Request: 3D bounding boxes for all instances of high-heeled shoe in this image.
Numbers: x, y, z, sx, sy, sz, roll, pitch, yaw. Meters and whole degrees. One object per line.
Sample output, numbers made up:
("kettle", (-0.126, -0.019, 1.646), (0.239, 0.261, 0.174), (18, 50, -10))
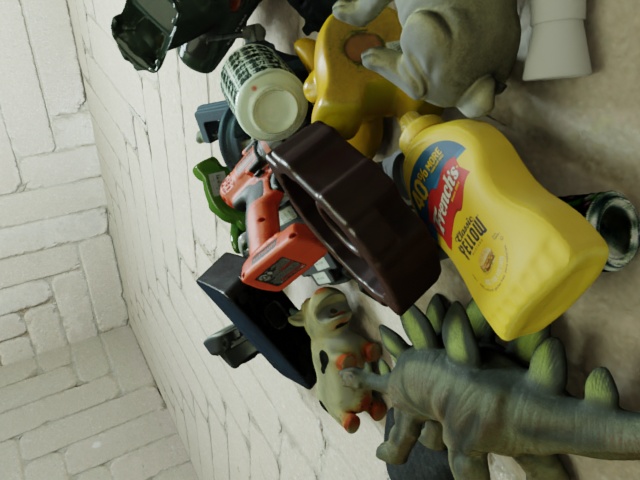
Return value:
("high-heeled shoe", (0.158, 0.319, 0.636), (0.145, 0.086, 0.249), (54, -173, -36))

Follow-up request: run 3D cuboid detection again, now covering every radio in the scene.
("radio", (-0.080, 0.126, 0.837), (0.229, 0.073, 0.131), (51, 158, -22))

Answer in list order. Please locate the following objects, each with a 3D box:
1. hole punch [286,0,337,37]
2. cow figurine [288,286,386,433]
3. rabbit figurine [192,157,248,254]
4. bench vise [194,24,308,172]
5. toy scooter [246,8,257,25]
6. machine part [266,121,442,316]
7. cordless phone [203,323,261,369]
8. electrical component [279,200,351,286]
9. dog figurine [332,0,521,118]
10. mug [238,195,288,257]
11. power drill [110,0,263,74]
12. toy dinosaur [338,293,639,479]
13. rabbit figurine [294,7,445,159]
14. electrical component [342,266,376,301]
("hole punch", (0.010, -0.289, 0.538), (0.115, 0.092, 0.142), (52, 151, -7))
("cow figurine", (0.022, 0.156, 0.756), (0.127, 0.085, 0.194), (15, 119, 52))
("rabbit figurine", (-0.126, -0.066, 0.907), (0.170, 0.121, 0.159), (154, 92, -81))
("bench vise", (-0.107, -0.175, 0.749), (0.241, 0.129, 0.223), (5, 126, 45))
("toy scooter", (-0.128, -0.376, 0.742), (0.135, 0.075, 0.183), (63, 155, 21))
("machine part", (0.030, -0.019, 0.456), (0.179, 0.056, 0.179), (50, 175, 6))
("cordless phone", (-0.141, 0.122, 0.964), (0.089, 0.146, 0.184), (33, 136, 40))
("electrical component", (-0.001, -0.002, 0.714), (0.134, 0.058, 0.115), (59, 155, -7))
("dog figurine", (0.106, -0.202, 0.359), (0.172, 0.121, 0.190), (52, 141, 22))
("mug", (-0.070, 0.000, 0.820), (0.081, 0.109, 0.107), (51, 159, 24))
("power drill", (-0.138, -0.287, 0.632), (0.086, 0.207, 0.232), (40, 131, -5))
("toy dinosaur", (0.149, 0.142, 0.489), (0.472, 0.105, 0.198), (-6, 96, 58))
("rabbit figurine", (0.030, -0.145, 0.541), (0.173, 0.122, 0.162), (90, 157, -68))
("electrical component", (0.064, 0.049, 0.637), (0.021, 0.094, 0.063), (-54, 15, 13))
